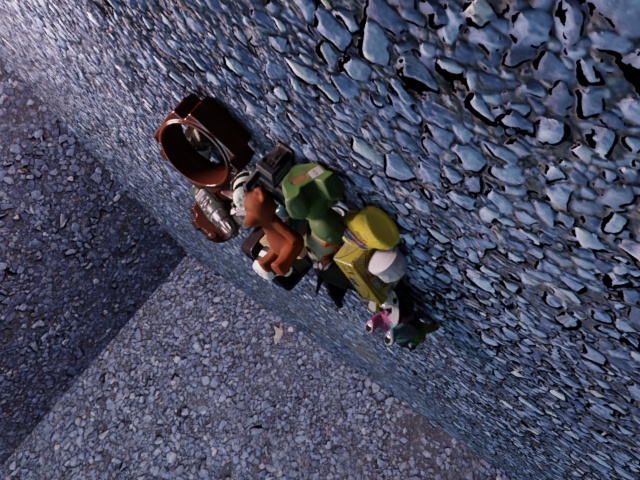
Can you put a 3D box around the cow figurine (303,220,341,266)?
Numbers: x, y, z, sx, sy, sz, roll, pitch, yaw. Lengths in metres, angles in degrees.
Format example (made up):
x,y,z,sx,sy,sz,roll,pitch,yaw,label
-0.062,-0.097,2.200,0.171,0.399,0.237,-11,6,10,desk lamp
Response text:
x,y,z,sx,sy,sz,roll,pitch,yaw,label
-0.003,-0.004,1.346,0.127,0.085,0.194,51,161,21,cow figurine

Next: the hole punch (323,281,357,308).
x,y,z,sx,sy,sz,roll,pitch,yaw,label
0.062,0.122,1.605,0.142,0.092,0.116,50,-168,-43,hole punch

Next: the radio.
x,y,z,sx,sy,sz,roll,pitch,yaw,label
-0.139,0.051,1.736,0.073,0.131,0.229,19,155,54,radio

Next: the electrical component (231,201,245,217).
x,y,z,sx,sy,sz,roll,pitch,yaw,label
-0.196,-0.086,1.474,0.102,0.045,0.078,0,-176,33,electrical component

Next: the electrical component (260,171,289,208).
x,y,z,sx,sy,sz,roll,pitch,yaw,label
-0.082,-0.127,1.245,0.115,0.058,0.134,35,165,5,electrical component

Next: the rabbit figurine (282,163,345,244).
x,y,z,sx,sy,sz,roll,pitch,yaw,label
-0.015,-0.065,1.123,0.159,0.121,0.170,39,160,54,rabbit figurine

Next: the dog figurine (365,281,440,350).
x,y,z,sx,sy,sz,roll,pitch,yaw,label
0.227,0.199,1.409,0.219,0.191,0.109,6,-171,-45,dog figurine

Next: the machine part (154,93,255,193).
x,y,z,sx,sy,sz,roll,pitch,yaw,label
-0.269,-0.216,1.238,0.201,0.087,0.201,43,143,-15,machine part

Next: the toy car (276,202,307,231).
x,y,z,sx,sy,sz,roll,pitch,yaw,label
-0.110,-0.068,1.394,0.109,0.103,0.162,48,160,-28,toy car

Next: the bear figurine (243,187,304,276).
x,y,z,sx,sy,sz,roll,pitch,yaw,label
-0.129,-0.026,1.280,0.195,0.132,0.120,48,159,-27,bear figurine

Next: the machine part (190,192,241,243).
x,y,z,sx,sy,sz,roll,pitch,yaw,label
-0.323,-0.082,1.714,0.179,0.179,0.056,42,161,-10,machine part

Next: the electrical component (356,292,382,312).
x,y,z,sx,sy,sz,roll,pitch,yaw,label
0.142,0.167,1.438,0.094,0.021,0.063,39,160,-23,electrical component

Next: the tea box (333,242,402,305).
x,y,z,sx,sy,sz,roll,pitch,yaw,label
0.116,0.065,1.267,0.068,0.098,0.169,20,154,46,tea box

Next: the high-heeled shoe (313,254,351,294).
x,y,z,sx,sy,sz,roll,pitch,yaw,label
0.043,0.057,1.441,0.086,0.145,0.248,26,150,-14,high-heeled shoe

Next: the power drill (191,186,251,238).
x,y,z,sx,sy,sz,roll,pitch,yaw,label
-0.268,-0.077,1.584,0.232,0.086,0.207,45,-160,21,power drill

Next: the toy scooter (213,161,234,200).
x,y,z,sx,sy,sz,roll,pitch,yaw,label
-0.248,-0.164,1.485,0.184,0.075,0.135,33,165,8,toy scooter

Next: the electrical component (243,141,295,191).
x,y,z,sx,sy,sz,roll,pitch,yaw,label
-0.107,-0.144,1.138,0.048,0.119,0.074,35,162,11,electrical component

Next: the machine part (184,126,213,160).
x,y,z,sx,sy,sz,roll,pitch,yaw,label
-0.324,-0.244,1.420,0.079,0.079,0.243,40,164,-6,machine part
